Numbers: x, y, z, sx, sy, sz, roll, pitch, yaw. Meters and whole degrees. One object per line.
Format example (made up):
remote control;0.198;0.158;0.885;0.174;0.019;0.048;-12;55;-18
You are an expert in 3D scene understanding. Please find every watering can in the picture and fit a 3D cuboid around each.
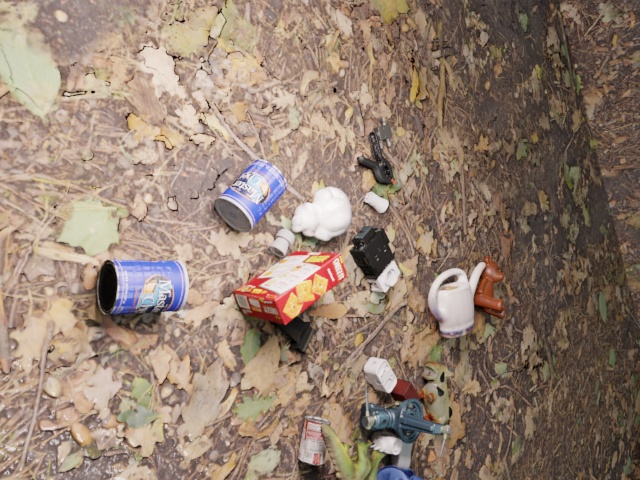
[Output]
watering can;0.476;0.200;1.730;0.350;0.104;0.223;-13;98;-42

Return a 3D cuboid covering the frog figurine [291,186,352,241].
frog figurine;0.004;-0.066;1.306;0.160;0.123;0.136;-10;115;-54

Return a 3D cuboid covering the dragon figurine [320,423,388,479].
dragon figurine;0.070;0.627;1.274;0.403;0.121;0.248;47;47;-42
